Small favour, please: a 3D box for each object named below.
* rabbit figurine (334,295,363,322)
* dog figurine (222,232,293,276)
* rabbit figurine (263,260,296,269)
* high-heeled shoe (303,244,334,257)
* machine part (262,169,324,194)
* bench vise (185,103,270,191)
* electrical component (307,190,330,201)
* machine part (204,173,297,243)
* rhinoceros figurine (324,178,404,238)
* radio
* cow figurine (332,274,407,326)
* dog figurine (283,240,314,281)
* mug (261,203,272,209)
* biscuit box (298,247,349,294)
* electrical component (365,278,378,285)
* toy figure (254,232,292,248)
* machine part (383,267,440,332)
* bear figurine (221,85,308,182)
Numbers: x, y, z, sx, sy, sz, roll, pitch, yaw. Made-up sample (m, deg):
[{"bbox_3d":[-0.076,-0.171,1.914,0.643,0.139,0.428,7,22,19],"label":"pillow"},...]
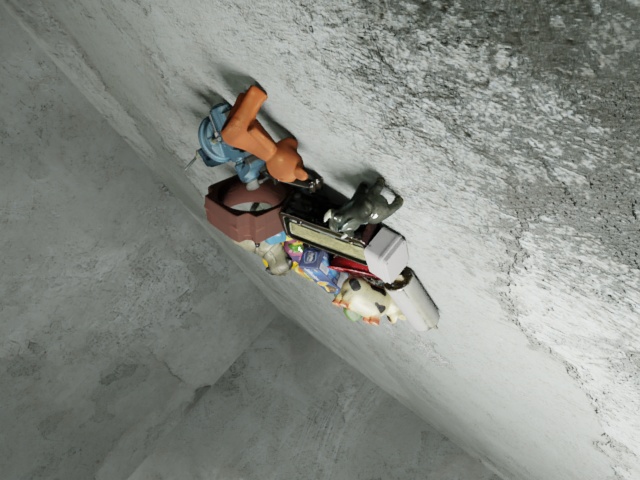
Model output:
[{"bbox_3d":[0.097,0.146,1.646,0.170,0.121,0.159,62,172,-2],"label":"rabbit figurine"},{"bbox_3d":[-0.178,0.022,1.532,0.121,0.172,0.190,88,166,-72],"label":"dog figurine"},{"bbox_3d":[-0.128,0.023,1.842,0.163,0.122,0.173,28,141,39],"label":"rabbit figurine"},{"bbox_3d":[-0.003,-0.004,1.424,0.145,0.086,0.249,32,158,-37],"label":"high-heeled shoe"},{"bbox_3d":[-0.059,-0.142,1.229,0.139,0.084,0.039,21,117,20],"label":"machine part"},{"bbox_3d":[-0.233,-0.219,1.341,0.241,0.129,0.223,-7,124,49],"label":"bench vise"},{"bbox_3d":[0.007,-0.090,1.308,0.094,0.021,0.063,51,164,-28],"label":"electrical component"},{"bbox_3d":[-0.170,-0.085,1.349,0.202,0.201,0.087,30,133,35],"label":"machine part"},{"bbox_3d":[0.079,-0.052,1.041,0.073,0.112,0.190,44,158,-14],"label":"rhinoceros figurine"},{"bbox_3d":[0.024,-0.027,1.225,0.230,0.073,0.131,19,158,18],"label":"radio"},{"bbox_3d":[0.144,0.151,1.369,0.195,0.127,0.085,29,170,-13],"label":"cow figurine"},{"bbox_3d":[-0.049,0.020,1.621,0.192,0.108,0.219,41,163,12],"label":"dog figurine"},{"bbox_3d":[-0.131,-0.120,1.487,0.107,0.081,0.109,48,160,8],"label":"mug"},{"bbox_3d":[0.016,0.085,1.431,0.063,0.059,0.202,4,156,28],"label":"biscuit box"},{"bbox_3d":[0.122,0.096,1.509,0.102,0.045,0.078,43,-166,8],"label":"electrical component"},{"bbox_3d":[-0.098,-0.040,1.435,0.082,0.180,0.089,108,144,-64],"label":"toy figure"},{"bbox_3d":[0.222,0.144,1.297,0.079,0.079,0.243,24,158,53],"label":"machine part"},{"bbox_3d":[-0.101,-0.209,1.119,0.196,0.132,0.120,28,172,-19],"label":"bear figurine"}]
